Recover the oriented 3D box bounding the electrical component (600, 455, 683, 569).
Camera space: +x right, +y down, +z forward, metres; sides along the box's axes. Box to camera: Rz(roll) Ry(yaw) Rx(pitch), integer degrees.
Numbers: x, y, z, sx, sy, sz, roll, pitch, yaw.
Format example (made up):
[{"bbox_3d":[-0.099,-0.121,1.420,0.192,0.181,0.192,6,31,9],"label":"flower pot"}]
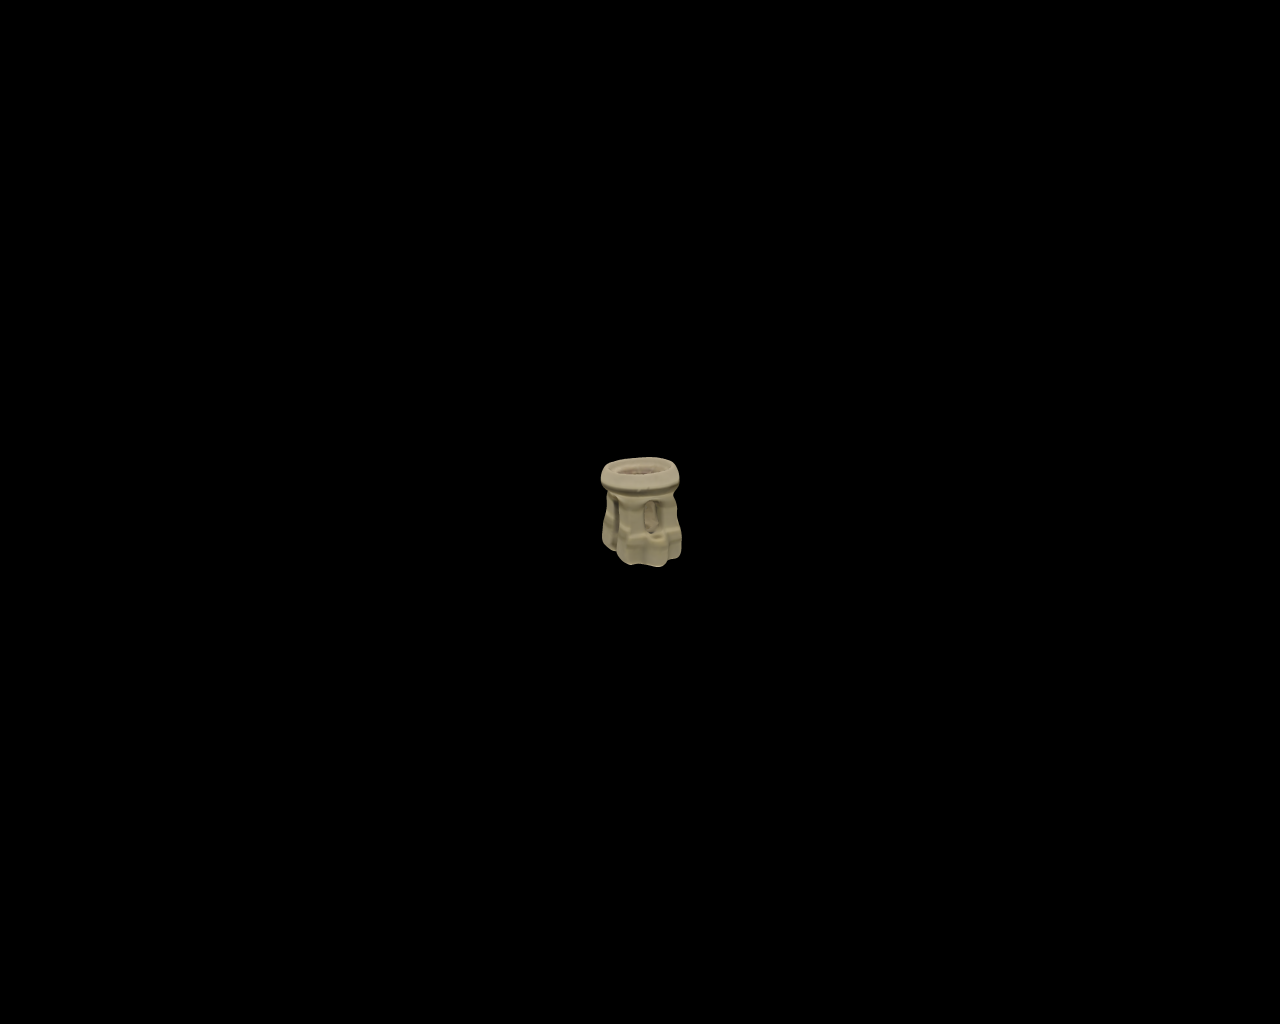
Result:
[{"bbox_3d":[0.001,-0.003,0.650,0.048,0.055,0.066,-8,20,-22],"label":"electrical component"}]
